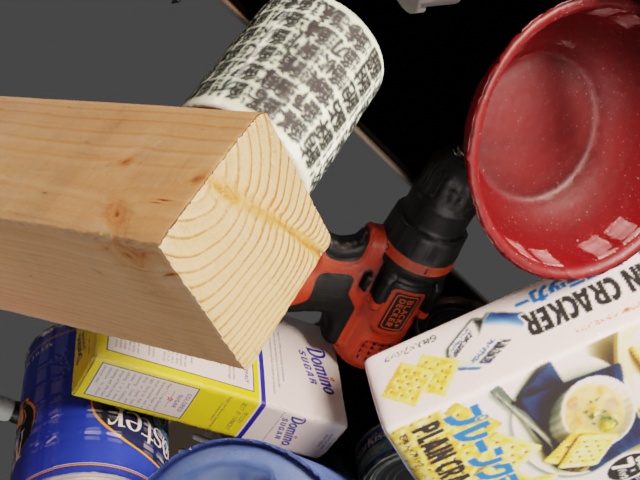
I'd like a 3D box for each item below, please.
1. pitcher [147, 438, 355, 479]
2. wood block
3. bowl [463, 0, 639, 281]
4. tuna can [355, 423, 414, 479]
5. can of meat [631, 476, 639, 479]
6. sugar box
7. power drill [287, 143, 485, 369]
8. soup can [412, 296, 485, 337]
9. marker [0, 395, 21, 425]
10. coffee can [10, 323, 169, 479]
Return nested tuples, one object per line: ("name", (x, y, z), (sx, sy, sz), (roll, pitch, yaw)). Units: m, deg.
("pitcher", (-0.014, 0.193, 0.668), (0.145, 0.149, 0.242), (-60, 164, -5))
("wood block", (-0.112, -0.011, 0.554), (0.206, 0.090, 0.090), (8, 141, 36))
("bowl", (0.140, -0.061, 0.614), (0.161, 0.055, 0.162), (-7, 108, -24))
("tuna can", (0.072, 0.179, 0.845), (0.086, 0.034, 0.086), (-4, 130, -5))
("can of meat", (0.220, 0.210, 0.878), (0.102, 0.057, 0.083), (-36, 128, 22))
("sugar box", (-0.071, 0.080, 0.703), (0.176, 0.093, 0.048), (22, 124, -24))
("power drill", (-0.004, 0.001, 0.669), (0.187, 0.057, 0.185), (12, 127, -17))
("soup can", (0.091, 0.099, 0.759), (0.068, 0.068, 0.102), (3, 130, -10))
("marker", (-0.249, 0.112, 0.754), (0.121, 0.020, 0.020), (22, 124, -24))
("coffee can", (-0.151, 0.135, 0.708), (0.102, 0.140, 0.103), (-4, 130, -5))
